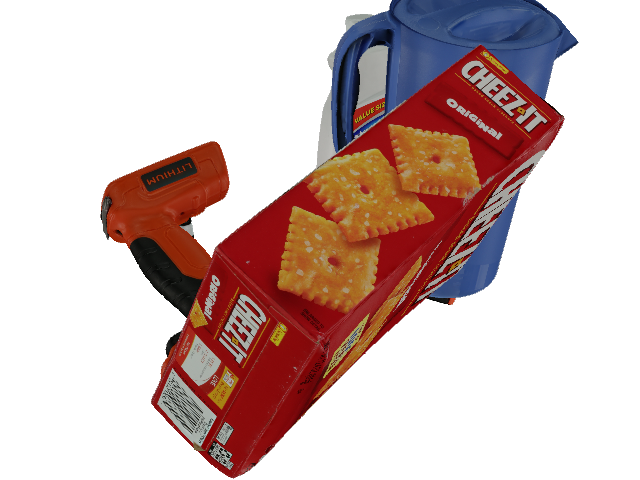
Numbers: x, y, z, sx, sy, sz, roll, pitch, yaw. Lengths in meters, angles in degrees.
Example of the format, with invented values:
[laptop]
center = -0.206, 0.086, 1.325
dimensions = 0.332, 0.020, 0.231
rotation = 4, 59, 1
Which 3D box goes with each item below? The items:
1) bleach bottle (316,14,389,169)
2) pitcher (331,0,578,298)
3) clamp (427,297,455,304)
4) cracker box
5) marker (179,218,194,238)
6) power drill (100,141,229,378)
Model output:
[bleach bottle]
center = 0.037, -0.097, 1.064
dimensions = 0.102, 0.251, 0.068
rotation = -10, 24, -17
[pitcher]
center = 0.099, -0.077, 0.868
dimensions = 0.149, 0.243, 0.144
rotation = 25, 38, 27
[clamp]
center = 0.068, 0.008, 1.242
dimensions = 0.164, 0.036, 0.210
rotation = -23, 53, -40
[cracker box]
center = 0.020, 0.013, 0.568
dimensions = 0.213, 0.072, 0.164
rotation = -39, -14, -36
[marker]
center = -0.139, 0.011, 1.111
dimensions = 0.020, 0.121, 0.020
rotation = -3, 26, 1
[power drill]
center = -0.060, 0.017, 0.773
dimensions = 0.184, 0.188, 0.057
rotation = -24, -28, -25
